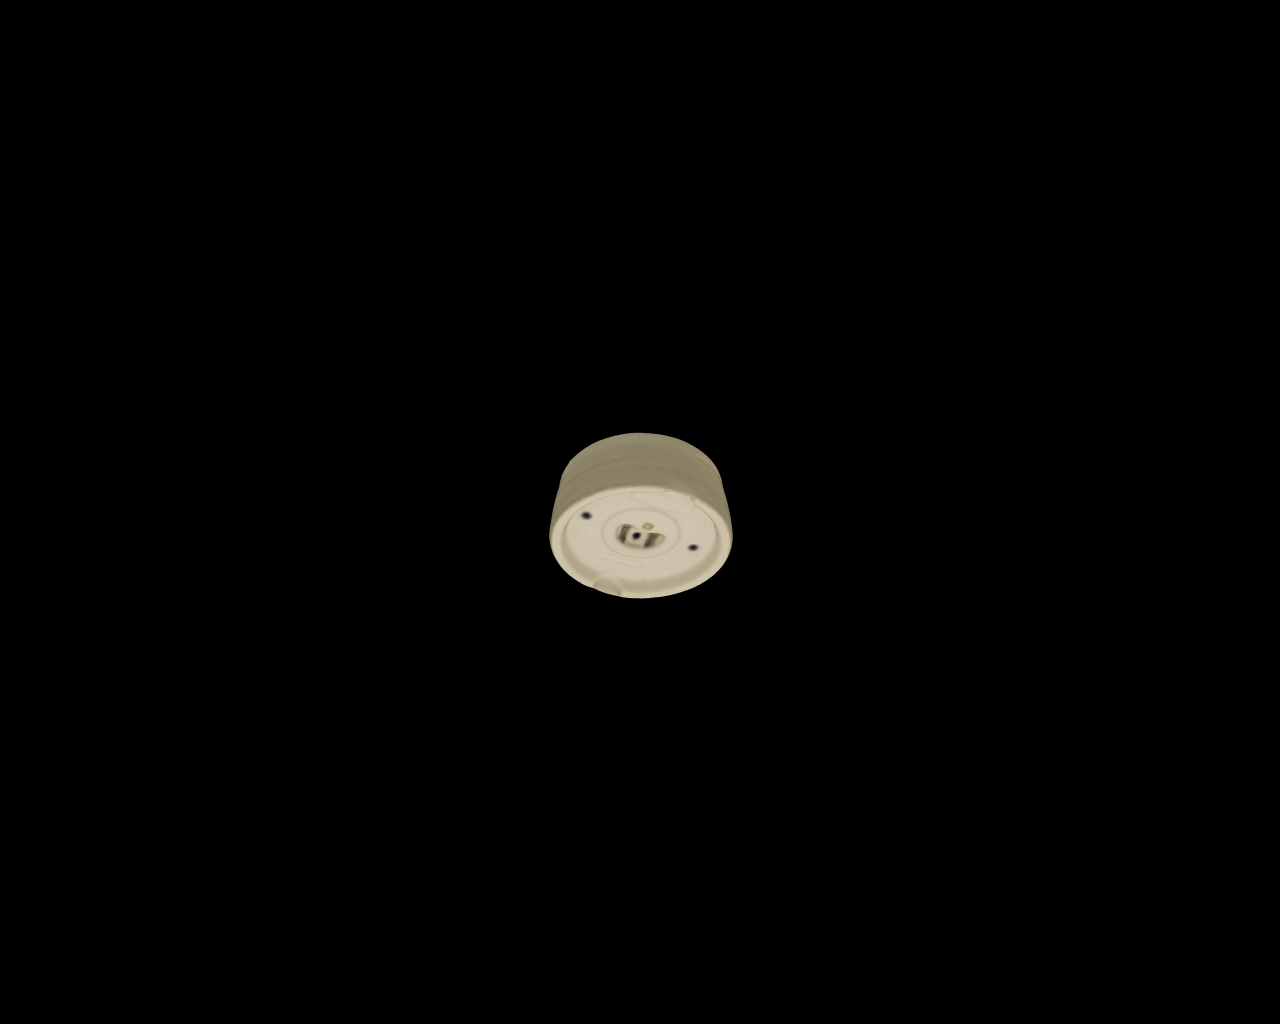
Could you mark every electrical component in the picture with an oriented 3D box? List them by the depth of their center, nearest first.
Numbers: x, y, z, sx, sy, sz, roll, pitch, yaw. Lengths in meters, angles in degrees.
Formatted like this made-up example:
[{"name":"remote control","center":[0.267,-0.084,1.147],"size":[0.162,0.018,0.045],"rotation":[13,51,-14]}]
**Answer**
[{"name":"electrical component","center":[0.001,-0.003,0.650],"size":[0.108,0.060,0.108],"rotation":[0,-40,0]}]
